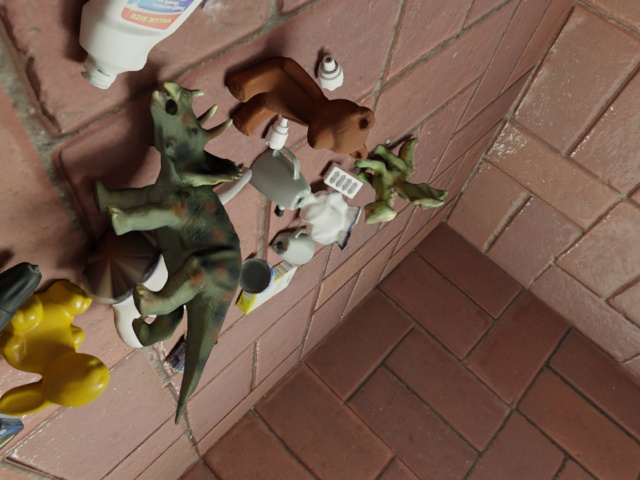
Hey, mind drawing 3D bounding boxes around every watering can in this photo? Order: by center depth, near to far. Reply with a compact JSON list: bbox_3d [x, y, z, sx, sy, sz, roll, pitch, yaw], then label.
[{"bbox_3d":[-0.231,0.003,0.809,0.350,0.104,0.221,-65,159,-9],"label":"watering can"}]

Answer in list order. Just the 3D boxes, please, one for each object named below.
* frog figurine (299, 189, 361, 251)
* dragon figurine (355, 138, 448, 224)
[{"bbox_3d":[0.004,-0.063,1.249,0.135,0.159,0.125,-58,-161,23],"label":"frog figurine"},{"bbox_3d":[0.237,-0.162,1.413,0.416,0.245,0.119,-34,153,-36],"label":"dragon figurine"}]
